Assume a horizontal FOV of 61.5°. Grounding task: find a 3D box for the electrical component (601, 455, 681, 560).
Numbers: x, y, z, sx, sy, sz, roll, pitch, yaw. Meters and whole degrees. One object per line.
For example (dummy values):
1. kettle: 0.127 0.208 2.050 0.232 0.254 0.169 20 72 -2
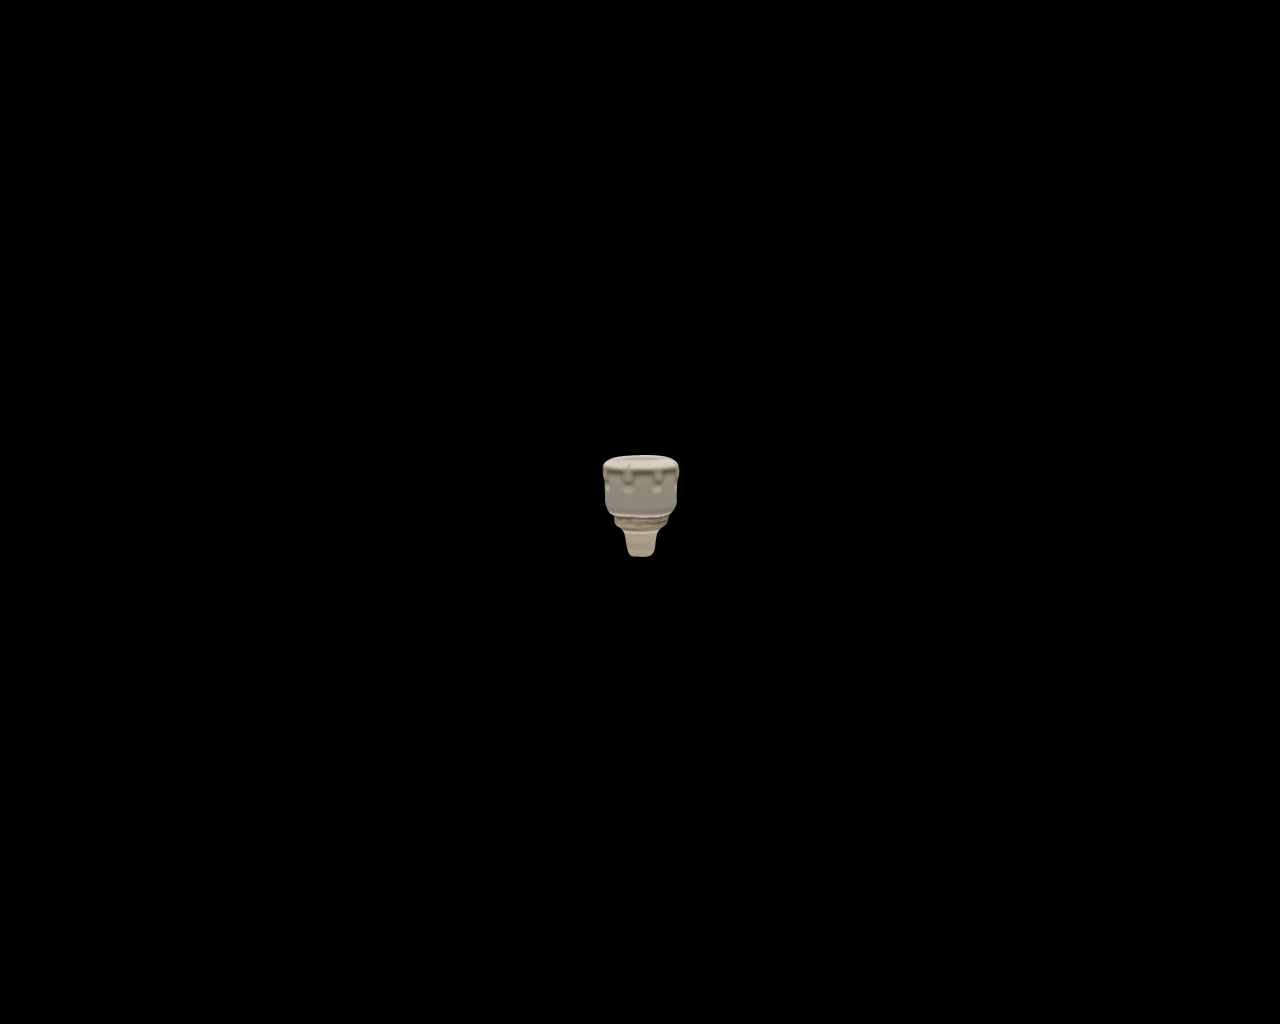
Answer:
1. electrical component: 0.001 -0.003 0.650 0.048 0.062 0.048 0 9 0
